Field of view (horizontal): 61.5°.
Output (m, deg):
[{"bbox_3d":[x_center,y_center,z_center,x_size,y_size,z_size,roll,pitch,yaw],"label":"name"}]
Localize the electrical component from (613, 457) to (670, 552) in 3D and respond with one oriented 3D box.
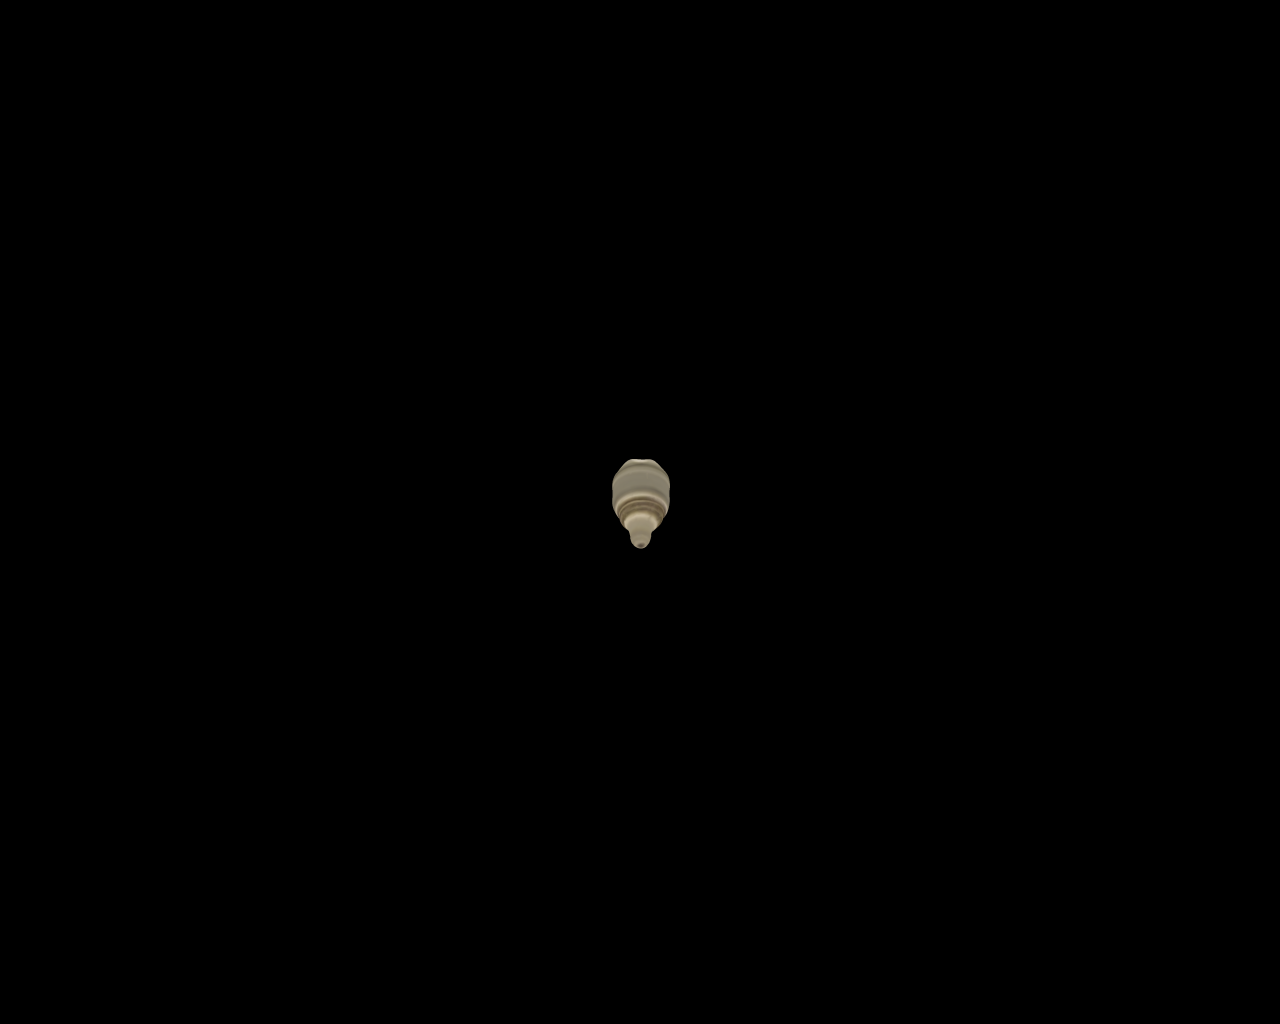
[{"bbox_3d":[0.001,-0.003,0.650,0.035,0.061,0.035,0,-42,0],"label":"electrical component"}]
